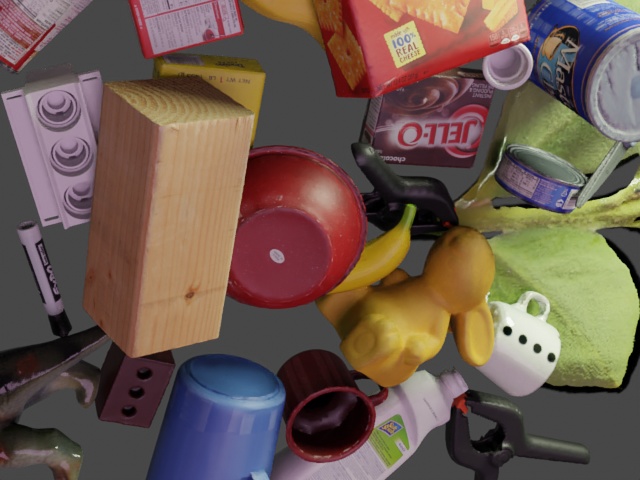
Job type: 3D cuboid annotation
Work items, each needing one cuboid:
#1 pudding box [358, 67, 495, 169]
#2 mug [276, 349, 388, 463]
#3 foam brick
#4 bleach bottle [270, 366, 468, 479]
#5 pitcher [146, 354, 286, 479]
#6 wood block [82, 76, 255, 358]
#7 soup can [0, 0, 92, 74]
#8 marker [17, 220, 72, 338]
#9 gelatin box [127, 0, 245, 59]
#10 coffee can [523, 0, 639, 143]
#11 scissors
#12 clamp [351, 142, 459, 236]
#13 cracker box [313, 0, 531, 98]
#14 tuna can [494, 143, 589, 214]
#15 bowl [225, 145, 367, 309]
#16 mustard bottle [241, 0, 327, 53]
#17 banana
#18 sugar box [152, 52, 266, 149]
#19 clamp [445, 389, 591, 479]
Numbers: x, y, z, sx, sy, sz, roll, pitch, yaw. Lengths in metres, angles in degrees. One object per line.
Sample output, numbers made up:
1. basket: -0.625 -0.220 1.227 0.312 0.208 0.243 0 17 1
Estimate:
1. pudding box: 0.098 -0.115 0.988 0.113 0.039 0.090 2 118 -18
2. mug: 0.011 0.160 1.082 0.117 0.081 0.093 -19 122 -7
3. foam brick: -0.179 0.133 1.023 0.052 0.051 0.078 14 112 -25
4. bleach bottle: 0.050 0.222 1.141 0.251 0.068 0.102 -34 123 -2
5. pitcher: -0.104 0.245 1.051 0.149 0.145 0.243 13 108 -6
6. wood block: -0.127 -0.020 0.870 0.090 0.090 0.206 -10 124 -37
7. soup can: -0.224 -0.188 0.826 0.102 0.068 0.068 -43 122 6
8. marker: -0.249 0.038 0.968 0.020 0.020 0.121 -16 121 -10
9. gelatin box: -0.113 -0.197 0.880 0.089 0.030 0.073 -17 120 -9
10. coffee can: 0.252 -0.160 0.955 0.102 0.140 0.103 -8 119 -14
11. scissors: 0.294 -0.119 1.020 0.201 0.016 0.096 -34 112 -28
12. clamp: 0.066 -0.043 0.995 0.171 0.039 0.120 5 153 -27
13. cracker box: 0.069 -0.237 0.846 0.164 0.072 0.214 -22 108 -23
14. tuna can: 0.213 -0.059 1.029 0.086 0.086 0.034 12 115 -24
15. bowl: -0.036 0.002 0.928 0.162 0.055 0.162 -2 116 -4
16. mustard bottle: 0.029 -0.200 0.906 0.191 0.058 0.096 27 86 -29
17. banana: 0.001 0.018 1.000 0.198 0.037 0.069 -13 94 9
18. sugar box: -0.109 -0.074 0.939 0.093 0.048 0.176 2 115 -19
19. clamp: 0.212 0.234 1.215 0.164 0.036 0.210 -31 121 -1
